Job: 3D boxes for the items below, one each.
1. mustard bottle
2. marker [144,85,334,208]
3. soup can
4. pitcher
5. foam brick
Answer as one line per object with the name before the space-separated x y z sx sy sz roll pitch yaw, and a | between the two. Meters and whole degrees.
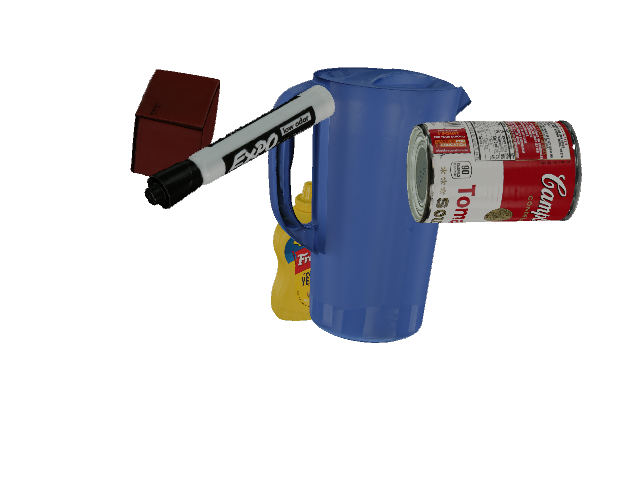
mustard bottle | -0.016 0.012 1.438 0.096 0.192 0.058 -6 25 -18
marker | -0.041 -0.049 0.558 0.120 0.020 0.020 -33 18 -31
soup can | 0.114 -0.046 0.713 0.102 0.068 0.068 -1 0 -7
pitcher | 0.041 -0.035 0.975 0.149 0.243 0.144 11 17 20
foam brick | -0.111 -0.088 0.817 0.053 0.051 0.078 11 36 -1
